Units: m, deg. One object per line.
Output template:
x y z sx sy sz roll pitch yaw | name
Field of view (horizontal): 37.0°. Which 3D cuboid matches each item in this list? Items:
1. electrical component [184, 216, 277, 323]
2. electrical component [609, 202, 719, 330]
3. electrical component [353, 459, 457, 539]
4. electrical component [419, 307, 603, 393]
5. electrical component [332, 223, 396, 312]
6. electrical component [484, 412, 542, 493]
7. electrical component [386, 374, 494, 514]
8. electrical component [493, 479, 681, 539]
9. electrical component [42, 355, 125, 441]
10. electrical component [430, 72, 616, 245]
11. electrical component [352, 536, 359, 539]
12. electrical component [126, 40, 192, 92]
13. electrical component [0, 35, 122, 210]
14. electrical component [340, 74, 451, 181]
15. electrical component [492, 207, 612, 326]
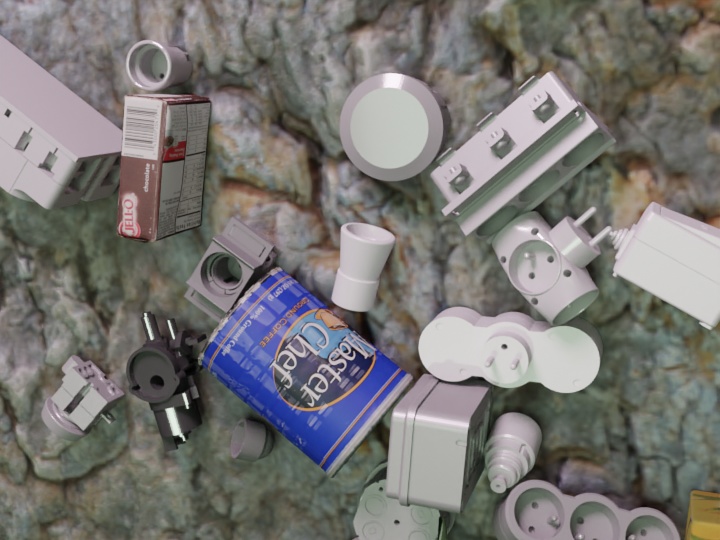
-0.102 -0.001 0.876 0.042 0.064 0.081 37 108 8 | electrical component
0.229 -0.011 0.778 0.096 0.062 0.061 30 107 9 | electrical component
0.036 0.196 0.879 0.080 0.051 0.080 3 101 16 | electrical component
0.112 0.064 0.820 0.138 0.074 0.052 4 101 16 | electrical component
0.000 0.000 0.859 0.044 0.044 0.065 18 110 13 | electrical component
0.116 0.144 0.835 0.040 0.078 0.040 9 120 17 | electrical component
0.063 0.129 0.826 0.057 0.113 0.078 7 102 16 | electrical component
0.170 0.207 0.837 0.138 0.073 0.052 15 64 -3 | electrical component
-0.248 0.118 0.952 0.066 0.048 0.055 43 101 5 | electrical component
0.117 -0.083 0.795 0.121 0.079 0.063 -40 66 19 | electrical component
-0.004 0.276 0.902 0.054 0.059 0.095 28 107 10 | electrical component
-0.162 -0.165 0.872 0.040 0.046 0.040 3 101 16 | electrical component
-0.288 -0.128 0.886 0.186 0.105 0.060 38 108 7 | electrical component
0.029 -0.110 0.824 0.080 0.051 0.080 3 101 16 | electrical component
0.150 -0.013 0.794 0.079 0.044 0.077 -43 66 21 | electrical component
